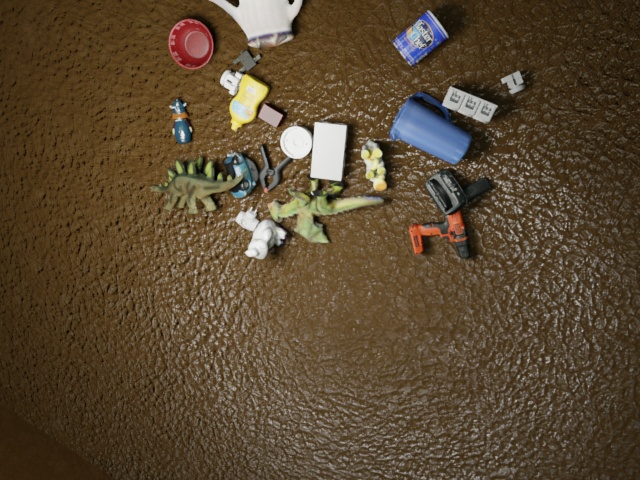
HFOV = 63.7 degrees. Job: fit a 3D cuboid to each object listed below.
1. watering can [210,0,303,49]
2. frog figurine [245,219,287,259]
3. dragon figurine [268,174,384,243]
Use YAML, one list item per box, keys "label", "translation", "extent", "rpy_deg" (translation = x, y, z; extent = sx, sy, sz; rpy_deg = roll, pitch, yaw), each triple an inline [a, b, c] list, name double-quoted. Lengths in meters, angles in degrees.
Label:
- label: "watering can"
  translation: [-0.215, -0.727, 1.649]
  extent: [0.347, 0.105, 0.221]
  rpy_deg: [-6, 106, 12]
- label: "frog figurine"
  translation: [-0.210, 0.002, 1.835]
  extent: [0.136, 0.161, 0.122]
  rpy_deg: [-23, 94, 58]
- label: "dragon figurine"
  translation: [0.006, -0.091, 1.818]
  extent: [0.411, 0.125, 0.237]
  rpy_deg: [15, 127, 9]
